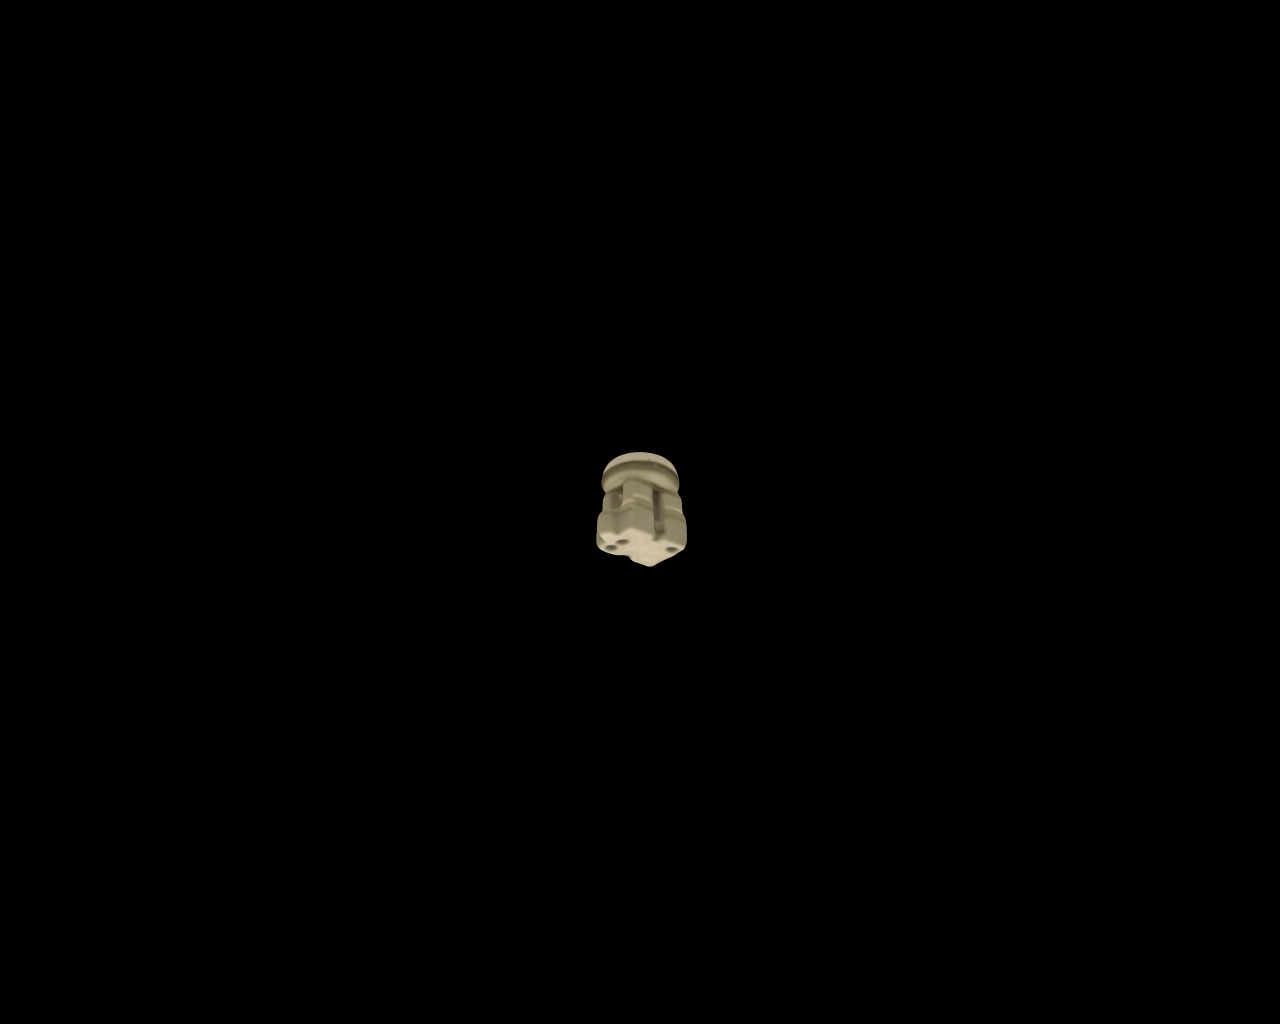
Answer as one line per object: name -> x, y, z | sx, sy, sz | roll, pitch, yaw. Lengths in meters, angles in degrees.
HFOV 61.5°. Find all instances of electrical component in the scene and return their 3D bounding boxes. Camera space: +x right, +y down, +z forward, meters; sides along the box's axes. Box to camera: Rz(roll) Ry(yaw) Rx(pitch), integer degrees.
electrical component -> 0.001, -0.003, 0.650 | 0.066, 0.055, 0.048 | 22, -36, -34
